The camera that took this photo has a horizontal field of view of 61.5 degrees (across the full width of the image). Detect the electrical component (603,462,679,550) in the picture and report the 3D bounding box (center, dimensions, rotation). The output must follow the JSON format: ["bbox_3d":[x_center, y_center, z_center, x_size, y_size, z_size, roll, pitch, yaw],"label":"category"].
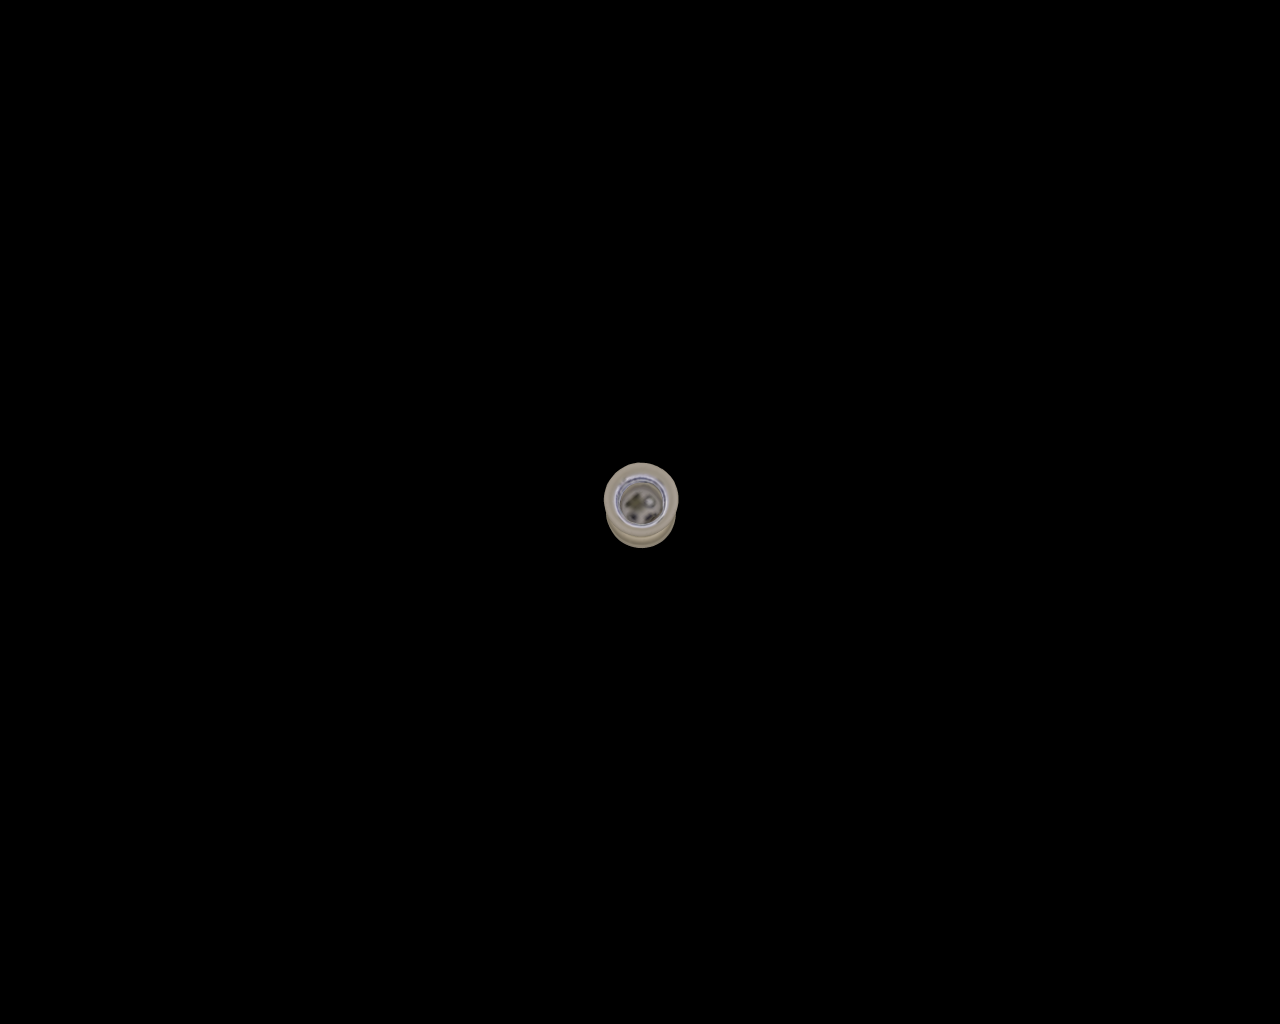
[{"bbox_3d":[0.001,-0.003,0.650,0.045,0.045,0.055,0,-12,0],"label":"electrical component"}]
